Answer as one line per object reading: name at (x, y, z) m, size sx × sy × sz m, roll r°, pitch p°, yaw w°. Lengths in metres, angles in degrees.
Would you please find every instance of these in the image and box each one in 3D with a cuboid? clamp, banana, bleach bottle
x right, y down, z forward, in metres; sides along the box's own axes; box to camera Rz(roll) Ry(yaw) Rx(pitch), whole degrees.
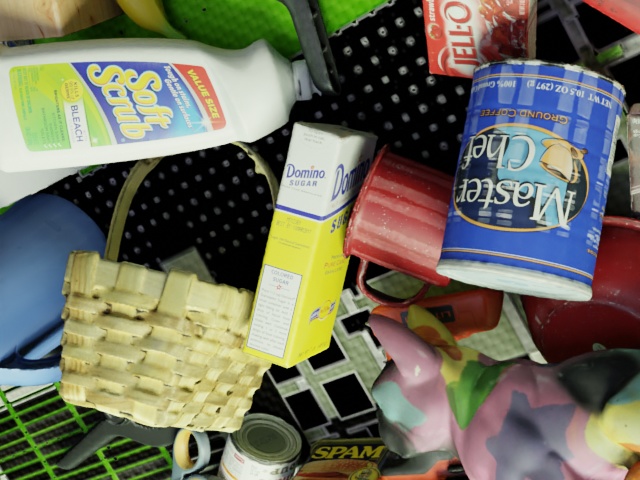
clamp at (-0.014, -0.191, 0.782) m, size 0.171 × 0.039 × 0.120 m, roll 36°, pitch 103°, yaw 10°
banana at (-0.140, -0.249, 0.825) m, size 0.069 × 0.037 × 0.198 m, roll 0°, pitch 115°, yaw 4°
bleach bottle at (-0.126, -0.116, 0.817) m, size 0.251 × 0.068 × 0.102 m, roll -8°, pitch 101°, yaw 0°
clamp at (-0.198, 0.148, 1.020) m, size 0.210 × 0.036 × 0.164 m, roll -9°, pitch 116°, yaw 26°

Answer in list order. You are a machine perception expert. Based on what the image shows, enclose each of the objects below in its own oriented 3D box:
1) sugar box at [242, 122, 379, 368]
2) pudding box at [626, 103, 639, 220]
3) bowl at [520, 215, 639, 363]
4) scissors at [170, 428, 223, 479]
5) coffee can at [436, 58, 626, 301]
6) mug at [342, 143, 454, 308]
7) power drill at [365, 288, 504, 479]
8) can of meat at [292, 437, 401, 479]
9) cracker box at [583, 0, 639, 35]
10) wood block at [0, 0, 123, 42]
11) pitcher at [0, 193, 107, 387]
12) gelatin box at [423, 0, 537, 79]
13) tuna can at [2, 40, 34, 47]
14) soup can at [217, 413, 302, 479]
sugar box at (-0.005, 0.001, 0.807) m, size 0.048 × 0.093 × 0.176 m, roll 19°, pitch 101°, yaw 17°
pudding box at (0.267, -0.049, 0.716) m, size 0.114 × 0.039 × 0.090 m, roll 2°, pitch 115°, yaw 26°
bowl at (0.210, 0.063, 0.761) m, size 0.162 × 0.055 × 0.162 m, roll 19°, pitch 133°, yaw 21°
scissors at (-0.142, 0.222, 1.017) m, size 0.202 × 0.016 × 0.096 m, roll -12°, pitch 85°, yaw 55°
coffee can at (0.140, -0.038, 0.710) m, size 0.103 × 0.102 × 0.140 m, roll 9°, pitch 84°, yaw 21°
mug at (0.067, -0.004, 0.798) m, size 0.081 × 0.093 × 0.117 m, roll 21°, pitch 100°, yaw 10°
power drill at (0.115, 0.133, 0.820) m, size 0.185 × 0.057 × 0.187 m, roll -9°, pitch 84°, yaw 23°
can of meat at (0.023, 0.217, 0.922) m, size 0.102 × 0.083 × 0.057 m, roll -7°, pitch 109°, yaw 28°
cracker box at (0.260, -0.209, 0.630) m, size 0.164 × 0.072 × 0.214 m, roll 34°, pitch 121°, yaw 8°
wood block at (-0.231, -0.266, 0.826) m, size 0.091 × 0.090 × 0.206 m, roll 1°, pitch 113°, yaw 25°
pitcher at (-0.283, 0.071, 0.907) m, size 0.149 × 0.242 × 0.145 m, roll -19°, pitch 106°, yaw 37°
gelatin box at (0.110, -0.149, 0.731) m, size 0.073 × 0.030 × 0.089 m, roll 12°, pitch 145°, yaw 18°
tuna can at (-0.295, -0.171, 0.931) m, size 0.086 × 0.033 × 0.086 m, roll 10°, pitch 116°, yaw 21°
soup can at (-0.059, 0.217, 0.971) m, size 0.068 × 0.068 × 0.102 m, roll 24°, pitch 120°, yaw 14°
